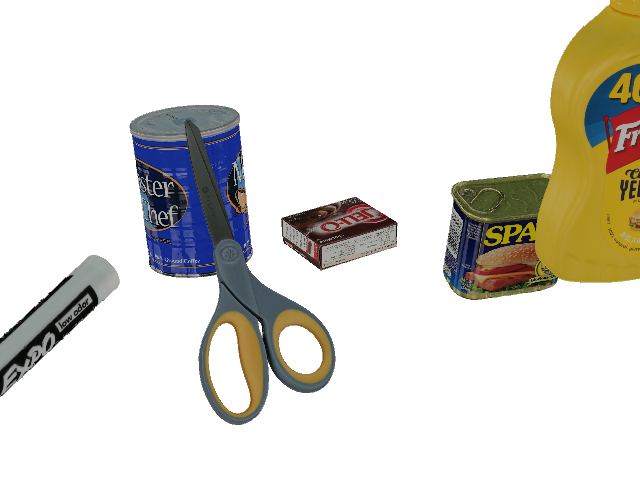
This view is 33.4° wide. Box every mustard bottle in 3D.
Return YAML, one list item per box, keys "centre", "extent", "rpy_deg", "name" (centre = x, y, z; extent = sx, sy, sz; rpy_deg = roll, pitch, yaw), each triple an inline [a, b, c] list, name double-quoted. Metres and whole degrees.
- centre: [0.178, -0.072, 0.609]
  extent: [0.096, 0.192, 0.058]
  rpy_deg: [-7, 28, -12]
  name: "mustard bottle"

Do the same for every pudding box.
- centre: [0.023, -0.010, 1.283]
  extent: [0.113, 0.039, 0.090]
  rpy_deg: [-19, 31, -27]
  name: "pudding box"

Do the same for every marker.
- centre: [-0.128, 0.049, 0.442]
  extent: [0.020, 0.020, 0.121]
  rpy_deg: [0, 35, 39]
  name: "marker"

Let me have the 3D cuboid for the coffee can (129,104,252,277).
- centre: [-0.122, -0.049, 1.017]
  extent: [0.103, 0.140, 0.103]
  rpy_deg: [-4, 21, 1]
  name: "coffee can"

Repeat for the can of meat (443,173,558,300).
- centre: [0.155, -0.002, 0.881]
  extent: [0.102, 0.084, 0.057]
  rpy_deg: [-6, 36, -15]
  name: "can of meat"

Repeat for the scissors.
- centre: [-0.040, 0.017, 0.692]
  extent: [0.096, 0.202, 0.016]
  rpy_deg: [1, -16, -12]
  name: "scissors"
